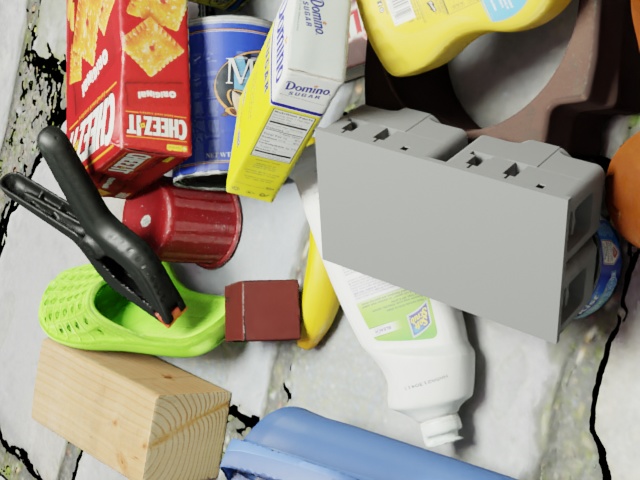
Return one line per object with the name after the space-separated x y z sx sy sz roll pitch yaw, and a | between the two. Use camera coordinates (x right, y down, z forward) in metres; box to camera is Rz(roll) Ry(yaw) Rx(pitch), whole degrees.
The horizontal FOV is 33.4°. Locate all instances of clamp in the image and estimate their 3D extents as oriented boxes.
-0.203 -0.004 0.962 0.210 0.036 0.165 51 152 -17 | clamp

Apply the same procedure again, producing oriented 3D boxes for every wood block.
-0.194 0.165 1.067 0.206 0.090 0.090 16 98 45 | wood block

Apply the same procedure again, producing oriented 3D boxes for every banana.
0.002 -0.005 0.923 0.070 0.037 0.198 -15 74 63 | banana

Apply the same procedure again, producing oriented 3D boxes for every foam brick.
-0.051 0.063 0.936 0.078 0.051 0.053 162 108 -73 | foam brick

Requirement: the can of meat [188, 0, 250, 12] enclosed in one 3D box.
-0.093 -0.261 0.997 0.102 0.083 0.057 -30 67 40 | can of meat

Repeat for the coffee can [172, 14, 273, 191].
-0.083 -0.121 0.965 0.103 0.102 0.140 -7 83 45 | coffee can

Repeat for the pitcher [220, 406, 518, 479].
0.049 0.205 0.777 0.243 0.148 0.145 6 109 39 | pitcher

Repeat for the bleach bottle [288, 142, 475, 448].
0.053 0.038 0.833 0.103 0.068 0.251 -21 78 23 | bleach bottle

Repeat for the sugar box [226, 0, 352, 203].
-0.025 -0.108 0.772 0.176 0.048 0.093 121 157 -60 | sugar box

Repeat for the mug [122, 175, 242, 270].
-0.142 -0.027 1.033 0.117 0.081 0.093 53 123 34 | mug

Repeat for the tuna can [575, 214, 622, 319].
0.168 0.014 0.753 0.086 0.033 0.086 -4 85 45 | tuna can

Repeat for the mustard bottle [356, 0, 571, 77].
0.111 -0.178 0.684 0.192 0.058 0.096 -16 90 43 | mustard bottle

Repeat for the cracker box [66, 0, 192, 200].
-0.177 -0.159 0.950 0.164 0.072 0.214 -22 67 59 | cracker box

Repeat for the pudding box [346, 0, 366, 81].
0.031 -0.186 0.900 0.114 0.039 0.090 -13 78 44 | pudding box

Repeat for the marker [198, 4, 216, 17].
-0.113 -0.242 1.062 0.020 0.020 0.121 -8 82 45 | marker
